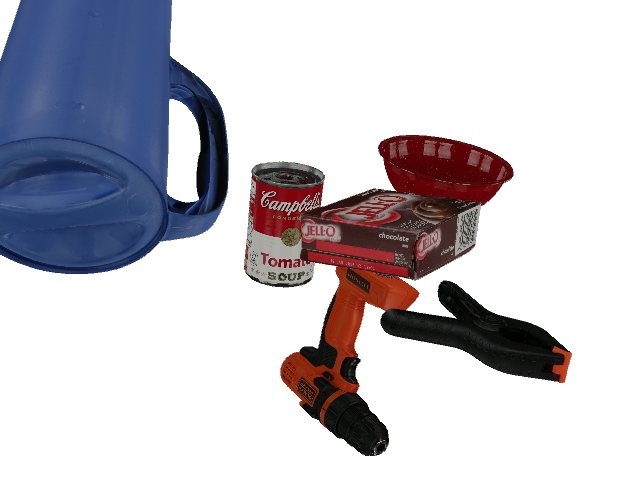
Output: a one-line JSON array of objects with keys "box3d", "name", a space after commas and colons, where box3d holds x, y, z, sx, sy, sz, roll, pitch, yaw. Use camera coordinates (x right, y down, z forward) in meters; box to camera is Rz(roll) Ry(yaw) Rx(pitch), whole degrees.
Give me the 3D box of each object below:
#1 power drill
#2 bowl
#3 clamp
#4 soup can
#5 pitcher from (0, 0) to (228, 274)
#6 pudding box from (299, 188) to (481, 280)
[{"box3d": [0.040, 0.124, 1.192, 0.057, 0.188, 0.185, 13, 16, -42], "name": "power drill"}, {"box3d": [0.143, -0.073, 1.262, 0.162, 0.055, 0.162, 8, 24, -4], "name": "bowl"}, {"box3d": [0.154, 0.082, 0.992, 0.172, 0.039, 0.120, 20, 31, 22], "name": "clamp"}, {"box3d": [-0.035, -0.015, 1.000, 0.068, 0.102, 0.068, 5, 21, -2], "name": "soup can"}, {"box3d": [-0.155, -0.104, 0.753, 0.145, 0.243, 0.149, -18, -42, 19], "name": "pitcher"}, {"box3d": [0.051, -0.007, 0.752, 0.090, 0.039, 0.113, 10, 15, 28], "name": "pudding box"}]
